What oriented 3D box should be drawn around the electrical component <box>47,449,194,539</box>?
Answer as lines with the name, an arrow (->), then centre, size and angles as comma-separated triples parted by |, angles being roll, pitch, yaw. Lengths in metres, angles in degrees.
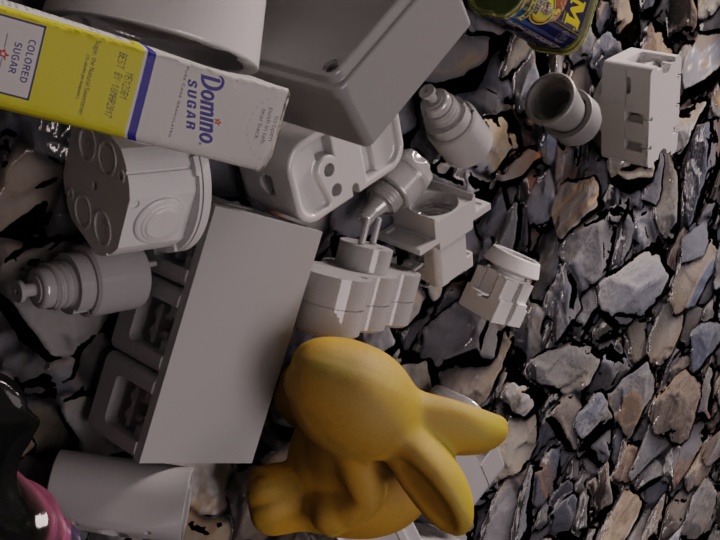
electrical component -> -0.139, 0.135, 0.634 | 0.079, 0.077, 0.043 | 108, -10, -70

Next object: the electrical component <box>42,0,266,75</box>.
electrical component -> -0.097, -0.141, 0.534 | 0.108, 0.108, 0.060 | 13, 90, -49

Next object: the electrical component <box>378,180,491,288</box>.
electrical component -> 0.056, -0.025, 0.797 | 0.081, 0.042, 0.063 | -33, 131, -34

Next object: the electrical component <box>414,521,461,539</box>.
electrical component -> 0.036, 0.239, 0.876 | 0.096, 0.061, 0.061 | 22, 88, -43

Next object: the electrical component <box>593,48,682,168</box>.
electrical component -> 0.241, -0.143, 0.938 | 0.050, 0.056, 0.089 | -29, 126, -37

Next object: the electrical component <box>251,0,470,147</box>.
electrical component -> -0.011, -0.137, 0.624 | 0.108, 0.109, 0.056 | -52, 139, -19

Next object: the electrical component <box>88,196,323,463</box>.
electrical component -> -0.094, 0.033, 0.641 | 0.089, 0.062, 0.150 | 12, 97, -49

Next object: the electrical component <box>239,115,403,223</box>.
electrical component -> -0.027, -0.076, 0.669 | 0.095, 0.059, 0.053 | -36, 130, -33

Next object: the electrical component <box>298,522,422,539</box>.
electrical component -> -0.004, 0.188, 0.792 | 0.057, 0.078, 0.113 | -44, 133, -23

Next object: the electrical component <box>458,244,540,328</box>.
electrical component -> 0.116, 0.012, 0.876 | 0.066, 0.048, 0.055 | 13, 104, -49

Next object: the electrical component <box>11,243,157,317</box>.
electrical component -> -0.150, 0.006, 0.584 | 0.078, 0.040, 0.040 | -11, 114, -44

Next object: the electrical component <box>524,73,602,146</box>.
electrical component -> 0.165, -0.128, 0.870 | 0.055, 0.045, 0.045 | 24, 88, -50

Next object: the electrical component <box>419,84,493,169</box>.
electrical component -> 0.065, -0.106, 0.773 | 0.040, 0.040, 0.078 | -59, 139, -11

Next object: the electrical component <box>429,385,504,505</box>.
electrical component -> 0.072, 0.149, 0.878 | 0.059, 0.054, 0.095 | -47, 135, -24

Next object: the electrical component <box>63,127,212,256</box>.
electrical component -> -0.118, -0.047, 0.569 | 0.051, 0.080, 0.080 | -11, 114, -39

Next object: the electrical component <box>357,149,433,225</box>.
electrical component -> 0.021, -0.055, 0.751 | 0.061, 0.035, 0.035 | -48, 135, -20

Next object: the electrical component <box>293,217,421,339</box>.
electrical component -> 0.000, 0.000, 0.717 | 0.138, 0.052, 0.073 | -5, 111, -66
